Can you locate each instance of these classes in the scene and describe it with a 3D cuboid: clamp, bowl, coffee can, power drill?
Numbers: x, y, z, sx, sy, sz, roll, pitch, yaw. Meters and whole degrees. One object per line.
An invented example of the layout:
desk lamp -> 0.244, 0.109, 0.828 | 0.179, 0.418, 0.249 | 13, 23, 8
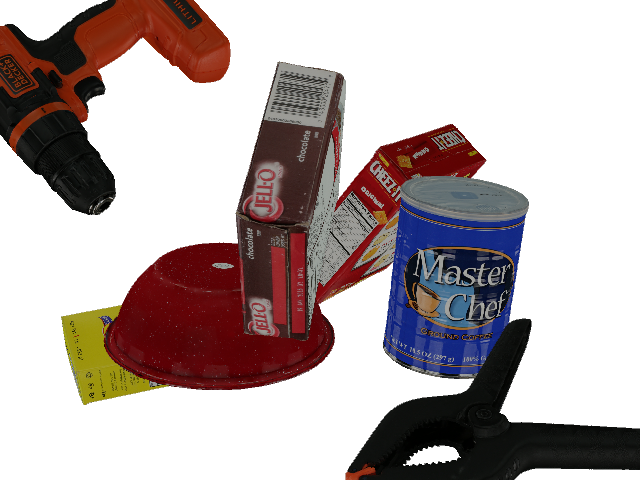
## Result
clamp -> 0.104, 0.119, 0.696 | 0.209, 0.036, 0.165 | -14, 32, -18
bowl -> -0.069, 0.042, 0.740 | 0.162, 0.055, 0.162 | 2, 20, -1
coffee can -> 0.109, 0.028, 0.874 | 0.103, 0.140, 0.103 | 5, 19, -2
power drill -> -0.163, -0.123, 0.820 | 0.187, 0.184, 0.057 | -33, -15, -30

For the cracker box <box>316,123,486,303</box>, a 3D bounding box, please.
cracker box -> 0.073, -0.032, 1.252 | 0.163, 0.072, 0.214 | -24, -22, -50

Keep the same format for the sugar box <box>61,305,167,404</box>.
sugar box -> -0.145, 0.093, 0.994 | 0.176, 0.048, 0.093 | -13, 34, -16

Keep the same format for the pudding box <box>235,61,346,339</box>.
pudding box -> -0.014, -0.020, 0.542 | 0.039, 0.113, 0.090 | 9, -41, 6
